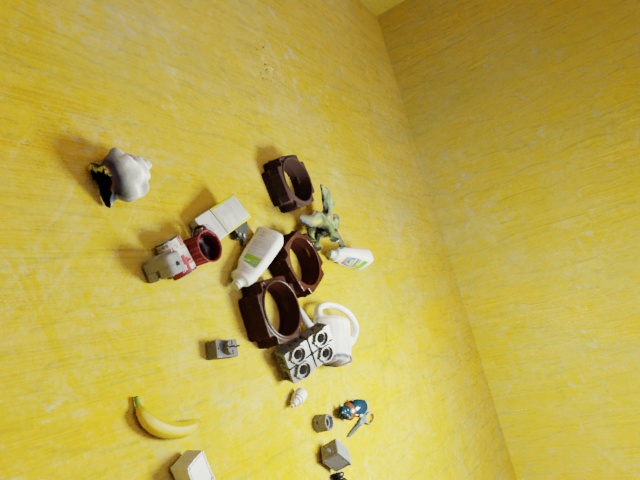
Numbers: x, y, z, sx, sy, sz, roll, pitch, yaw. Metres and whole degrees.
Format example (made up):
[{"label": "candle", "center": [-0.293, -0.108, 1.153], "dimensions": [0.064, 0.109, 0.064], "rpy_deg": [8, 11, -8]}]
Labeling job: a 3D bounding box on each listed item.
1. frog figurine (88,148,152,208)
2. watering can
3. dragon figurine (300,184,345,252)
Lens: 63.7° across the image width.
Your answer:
[{"label": "frog figurine", "center": [-0.470, -0.167, 1.276], "dimensions": [0.162, 0.138, 0.120], "rpy_deg": [-35, -8, -48]}, {"label": "watering can", "center": [0.010, 0.320, 1.772], "dimensions": [0.346, 0.228, 0.103], "rpy_deg": [16, -30, -39]}, {"label": "dragon figurine", "center": [0.006, -0.099, 1.967], "dimensions": [0.122, 0.248, 0.403], "rpy_deg": [-11, -27, 15]}]
